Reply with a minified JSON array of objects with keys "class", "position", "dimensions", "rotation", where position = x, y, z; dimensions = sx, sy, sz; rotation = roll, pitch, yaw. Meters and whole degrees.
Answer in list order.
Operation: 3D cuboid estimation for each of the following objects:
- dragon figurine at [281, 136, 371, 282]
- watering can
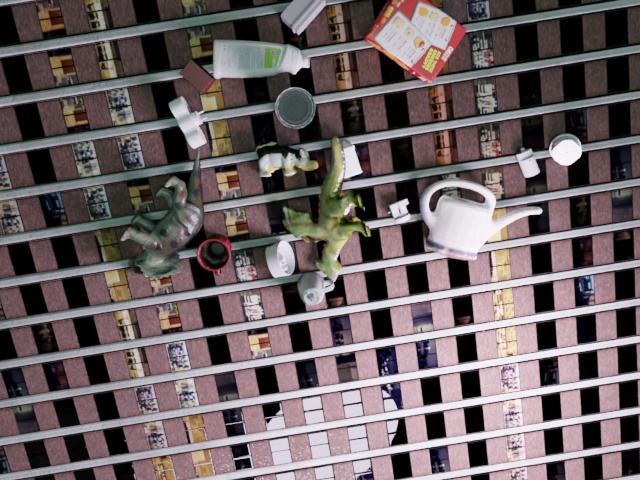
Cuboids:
[{"class":"dragon figurine","position":[0.004,-0.072,1.423],"dimensions":[0.242,0.124,0.404],"rotation":[-14,111,15]},{"class":"watering can","position":[0.439,-0.045,1.455],"dimensions":[0.347,0.105,0.222],"rotation":[15,103,-5]}]
